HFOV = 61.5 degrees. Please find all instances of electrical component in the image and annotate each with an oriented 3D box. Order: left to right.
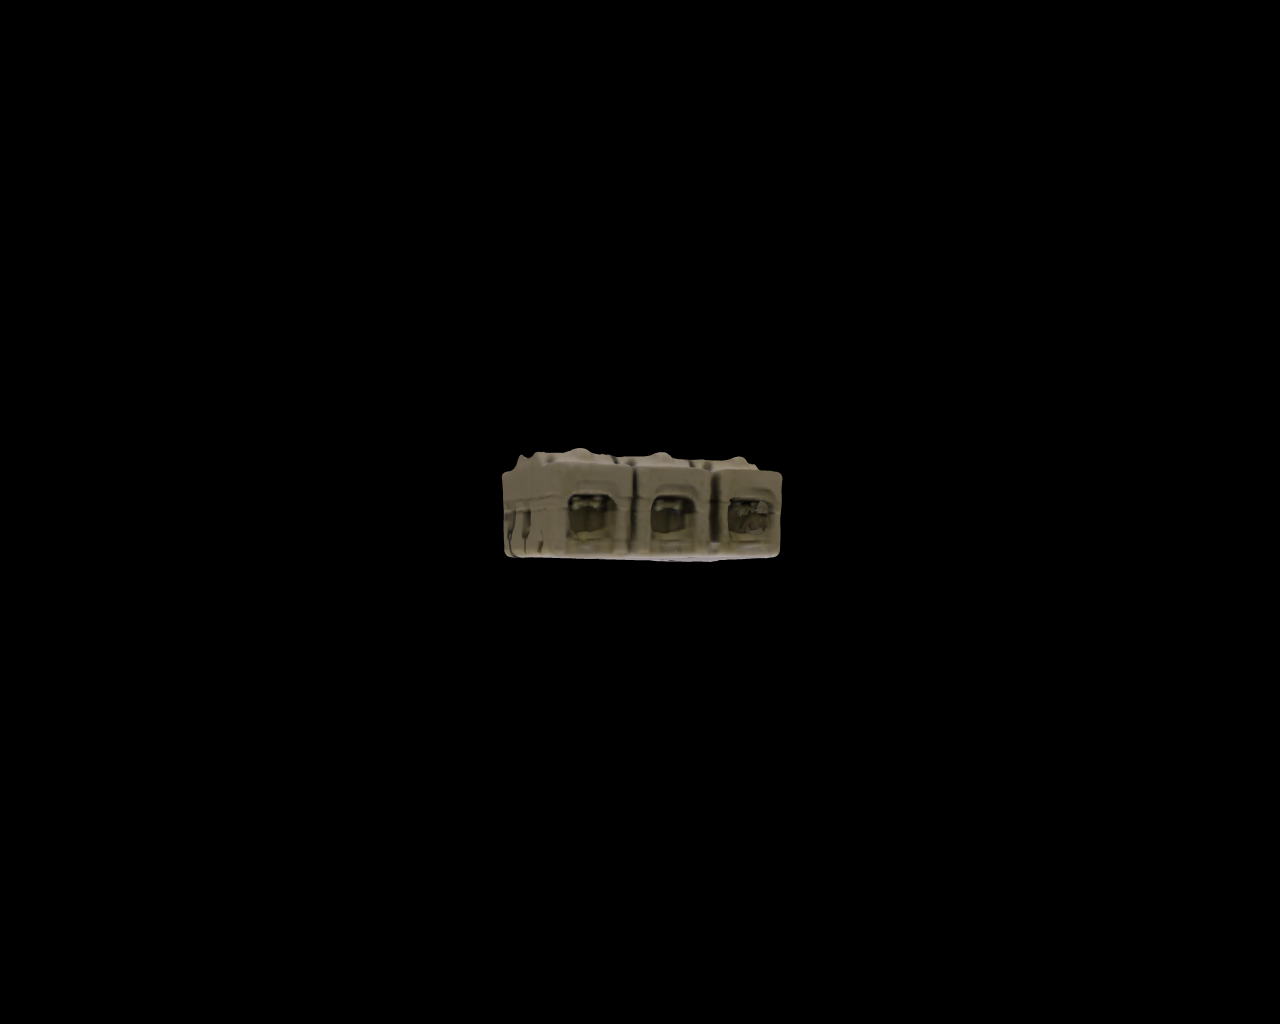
[{"bbox_3d":[0.001,-0.003,0.650,0.150,0.061,0.089,2,-3,-27],"label":"electrical component"}]
